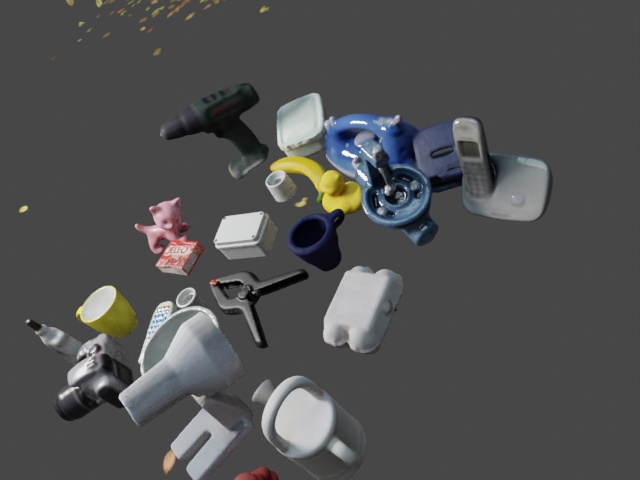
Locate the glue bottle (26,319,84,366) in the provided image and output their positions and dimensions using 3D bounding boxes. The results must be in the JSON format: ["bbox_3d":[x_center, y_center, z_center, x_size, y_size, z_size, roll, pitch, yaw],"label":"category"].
[{"bbox_3d":[-0.515,0.205,1.141,0.077,0.174,0.037,1,55,33],"label":"glue bottle"}]

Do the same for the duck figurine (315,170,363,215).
[{"bbox_3d":[0.039,-0.100,1.124,0.104,0.086,0.077,0,54,32],"label":"duck figurine"}]

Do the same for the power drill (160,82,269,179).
[{"bbox_3d":[-0.220,-0.245,1.319,0.229,0.209,0.075,-38,43,-3],"label":"power drill"}]

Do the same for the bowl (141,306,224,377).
[{"bbox_3d":[-0.234,0.208,1.037,0.167,0.075,0.167,-17,47,19],"label":"bowl"}]

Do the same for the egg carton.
[{"bbox_3d":[0.073,0.113,0.933,0.107,0.070,0.150,5,57,35],"label":"egg carton"}]

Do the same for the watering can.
[{"bbox_3d":[-0.023,0.251,0.782,0.172,0.195,0.101,-2,53,31],"label":"watering can"}]

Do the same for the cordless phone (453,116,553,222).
[{"bbox_3d":[0.286,-0.117,0.914,0.147,0.186,0.094,9,59,37],"label":"cordless phone"}]

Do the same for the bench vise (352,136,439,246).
[{"bbox_3d":[0.098,-0.099,0.989,0.206,0.220,0.121,25,69,43],"label":"bench vise"}]

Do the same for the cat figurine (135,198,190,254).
[{"bbox_3d":[-0.354,-0.040,1.292,0.127,0.118,0.067,-22,45,15],"label":"cat figurine"}]

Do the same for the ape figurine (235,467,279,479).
[{"bbox_3d":[-0.089,0.357,0.807,0.076,0.092,0.078,-10,49,25],"label":"ape figurine"}]

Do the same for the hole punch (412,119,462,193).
[{"bbox_3d":[0.231,-0.154,1.048,0.108,0.091,0.101,-16,47,19],"label":"hole punch"}]

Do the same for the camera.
[{"bbox_3d":[-0.442,0.268,1.095,0.137,0.101,0.142,-35,43,1],"label":"camera"}]

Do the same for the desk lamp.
[{"bbox_3d":[-0.189,0.241,0.880,0.203,0.214,0.117,-48,45,-13],"label":"desk lamp"}]

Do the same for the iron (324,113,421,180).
[{"bbox_3d":[0.086,-0.200,1.140,0.257,0.142,0.119,12,61,38],"label":"iron"}]

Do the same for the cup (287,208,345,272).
[{"bbox_3d":[0.010,0.004,1.047,0.118,0.095,0.091,-42,44,-6],"label":"cup"}]
